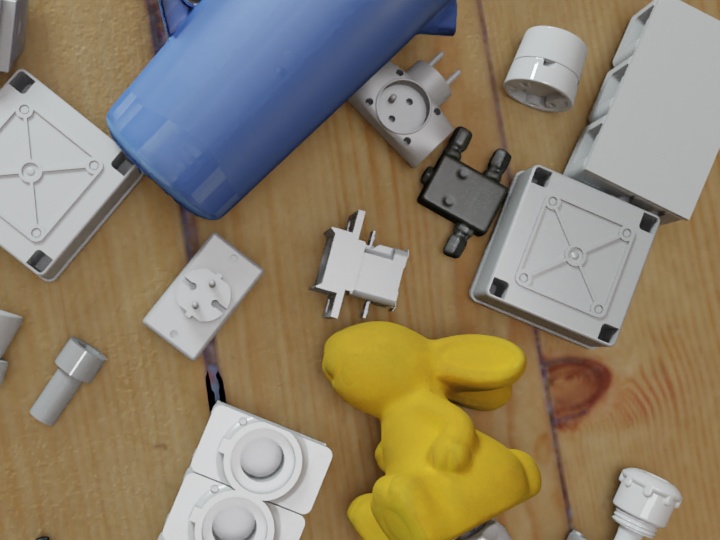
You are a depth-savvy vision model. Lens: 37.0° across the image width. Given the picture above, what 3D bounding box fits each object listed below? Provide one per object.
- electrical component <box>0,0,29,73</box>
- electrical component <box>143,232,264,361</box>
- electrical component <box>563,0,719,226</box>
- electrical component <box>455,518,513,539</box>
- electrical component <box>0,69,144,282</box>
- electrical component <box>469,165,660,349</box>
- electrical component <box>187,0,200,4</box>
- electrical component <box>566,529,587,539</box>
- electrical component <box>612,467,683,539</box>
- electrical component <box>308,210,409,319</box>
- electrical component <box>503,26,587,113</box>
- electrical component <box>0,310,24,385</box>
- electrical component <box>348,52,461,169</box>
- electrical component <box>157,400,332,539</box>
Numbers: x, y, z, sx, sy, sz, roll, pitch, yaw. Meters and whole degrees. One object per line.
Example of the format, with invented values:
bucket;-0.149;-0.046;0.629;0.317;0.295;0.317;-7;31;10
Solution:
electrical component;-0.264;-0.178;0.753;0.061;0.096;0.061;12;114;-7
electrical component;-0.111;0.019;0.765;0.047;0.076;0.083;38;82;-4
electrical component;0.231;-0.120;0.829;0.089;0.062;0.150;25;83;-5
electrical component;0.100;0.219;0.797;0.043;0.043;0.062;-32;92;-9
electrical component;-0.230;-0.066;0.765;0.109;0.056;0.108;39;82;-4
electrical component;0.154;-0.009;0.813;0.109;0.056;0.108;22;83;-6
electrical component;-0.118;-0.213;0.788;0.048;0.062;0.048;1;86;-8
electrical component;0.180;0.237;0.779;0.062;0.096;0.061;30;84;-5
electrical component;0.212;0.184;0.815;0.048;0.048;0.062;25;90;-5
electrical component;0.000;0.000;0.800;0.064;0.042;0.081;15;85;-10
electrical component;0.144;-0.154;0.824;0.055;0.055;0.047;21;80;-6
electrical component;-0.267;0.053;0.757;0.045;0.045;0.055;17;84;-6
electrical component;0.042;-0.131;0.813;0.079;0.044;0.077;-45;93;-8
electrical component;-0.090;0.179;0.764;0.089;0.062;0.150;23;83;-6
